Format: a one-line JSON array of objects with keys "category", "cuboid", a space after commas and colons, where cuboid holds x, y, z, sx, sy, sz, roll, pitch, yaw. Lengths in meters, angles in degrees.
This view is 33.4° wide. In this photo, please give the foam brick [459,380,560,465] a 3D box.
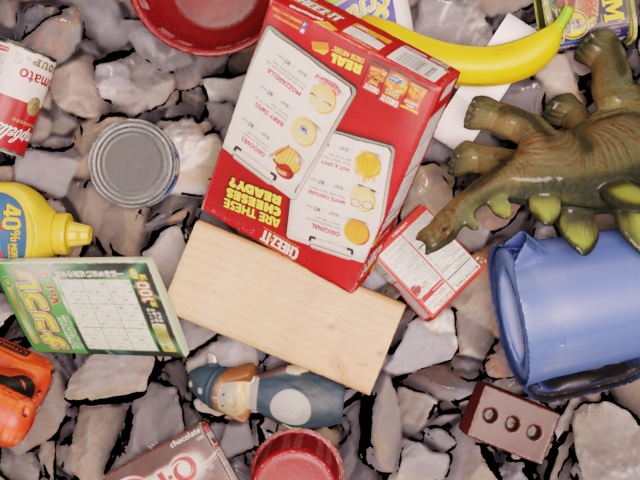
[{"category": "foam brick", "cuboid": [0.180, 0.172, 1.017, 0.078, 0.051, 0.053, 21, 89, 2]}]

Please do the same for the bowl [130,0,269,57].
[{"category": "bowl", "cuboid": [-0.103, -0.253, 1.029, 0.162, 0.055, 0.162, 0, 89, 2]}]

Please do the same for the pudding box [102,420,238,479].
[{"category": "pudding box", "cuboid": [-0.139, 0.240, 1.032, 0.113, 0.039, 0.090, -29, 87, 0]}]

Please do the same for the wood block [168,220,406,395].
[{"category": "wood block", "cuboid": [-0.032, 0.061, 1.006, 0.206, 0.091, 0.090, 22, 90, 2]}]

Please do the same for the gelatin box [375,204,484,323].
[{"category": "gelatin box", "cuboid": [0.100, 0.023, 1.025, 0.073, 0.030, 0.089, -43, 89, -16]}]

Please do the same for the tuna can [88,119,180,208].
[{"category": "tuna can", "cuboid": [-0.180, -0.074, 1.040, 0.086, 0.034, 0.086, 0, 89, 1]}]

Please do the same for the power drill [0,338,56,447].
[{"category": "power drill", "cuboid": [-0.328, 0.121, 0.965, 0.184, 0.187, 0.057, 27, 91, 0]}]

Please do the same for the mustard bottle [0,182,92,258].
[{"category": "mustard bottle", "cuboid": [-0.316, -0.009, 1.030, 0.191, 0.058, 0.096, 2, 97, 1]}]

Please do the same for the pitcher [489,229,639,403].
[{"category": "pitcher", "cuboid": [0.286, 0.058, 0.988, 0.243, 0.149, 0.145, -10, 74, -2]}]

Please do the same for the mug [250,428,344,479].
[{"category": "mug", "cuboid": [-0.027, 0.241, 1.008, 0.093, 0.081, 0.117, 19, 90, 1]}]

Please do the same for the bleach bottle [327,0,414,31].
[{"category": "bleach bottle", "cuboid": [0.051, -0.195, 1.022, 0.102, 0.068, 0.251, -18, 91, 1]}]

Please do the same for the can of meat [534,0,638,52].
[{"category": "can of meat", "cuboid": [0.250, -0.232, 1.019, 0.084, 0.057, 0.102, -8, 89, 4]}]

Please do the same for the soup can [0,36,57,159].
[{"category": "soup can", "cuboid": [-0.301, -0.137, 1.027, 0.068, 0.068, 0.102, 20, 89, 2]}]

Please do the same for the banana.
[{"category": "banana", "cuboid": [0.133, -0.174, 0.977, 0.198, 0.037, 0.069, -2, 84, 1]}]

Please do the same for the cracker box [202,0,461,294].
[{"category": "cracker box", "cuboid": [0.006, -0.086, 0.932, 0.164, 0.072, 0.214, 29, 122, 13]}]
